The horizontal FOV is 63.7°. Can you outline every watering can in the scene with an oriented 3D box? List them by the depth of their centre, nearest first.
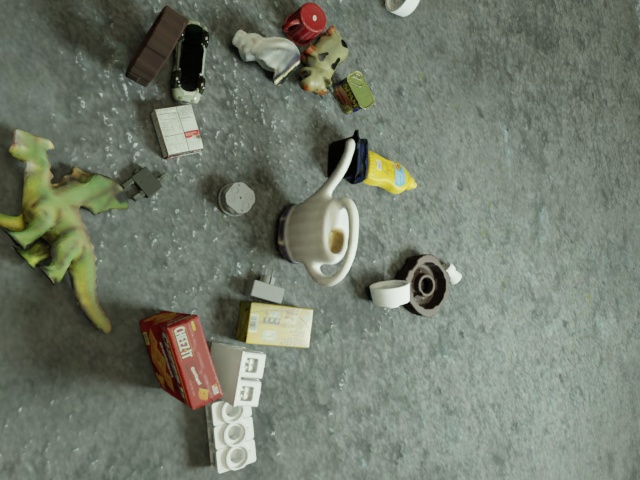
[{"bbox_3d":[0.004,-0.063,1.247,0.103,0.223,0.351,15,75,-48],"label":"watering can"}]

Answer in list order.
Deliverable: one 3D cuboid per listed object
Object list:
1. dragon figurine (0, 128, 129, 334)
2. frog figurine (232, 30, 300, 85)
[{"bbox_3d":[-0.483,-0.034,1.028,0.247,0.122,0.404,-51,119,-33],"label":"dragon figurine"},{"bbox_3d":[-0.131,-0.472,1.278,0.159,0.121,0.140,47,31,-9],"label":"frog figurine"}]
